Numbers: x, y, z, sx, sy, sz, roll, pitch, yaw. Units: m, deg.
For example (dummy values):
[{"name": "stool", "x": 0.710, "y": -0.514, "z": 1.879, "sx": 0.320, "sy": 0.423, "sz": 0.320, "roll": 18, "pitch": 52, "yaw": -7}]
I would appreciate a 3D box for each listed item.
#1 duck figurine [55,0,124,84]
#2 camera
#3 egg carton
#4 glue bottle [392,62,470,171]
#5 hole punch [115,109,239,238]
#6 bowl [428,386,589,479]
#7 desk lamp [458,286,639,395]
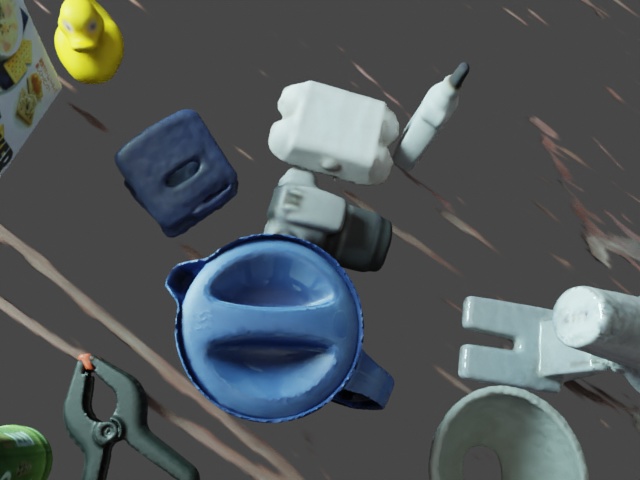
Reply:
[{"name": "duck figurine", "x": -0.272, "y": -0.246, "z": 0.662, "sx": 0.077, "sy": 0.086, "sz": 0.104, "roll": -7, "pitch": 73, "yaw": -12}, {"name": "camera", "x": 0.006, "y": 0.002, "z": 0.622, "sx": 0.137, "sy": 0.100, "sz": 0.143, "roll": 15, "pitch": 70, "yaw": -5}, {"name": "egg carton", "x": 0.018, "y": -0.125, "z": 0.683, "sx": 0.150, "sy": 0.069, "sz": 0.107, "roll": 14, "pitch": 70, "yaw": -6}, {"name": "glue bottle", "x": 0.132, "y": -0.147, "z": 0.656, "sx": 0.037, "sy": 0.173, "sz": 0.078, "roll": 28, "pitch": 69, "yaw": 0}, {"name": "hole punch", "x": -0.151, "y": -0.072, "z": 0.624, "sx": 0.109, "sy": 0.091, "sz": 0.101, "roll": -39, "pitch": 82, "yaw": -19}, {"name": "bowl", "x": 0.181, "y": 0.239, "z": 0.590, "sx": 0.167, "sy": 0.074, "sz": 0.167, "roll": 3, "pitch": 71, "yaw": -9}, {"name": "desk lamp", "x": 0.276, "y": 0.104, "z": 0.578, "sx": 0.203, "sy": 0.213, "sz": 0.118, "roll": 10, "pitch": 70, "yaw": -7}]
